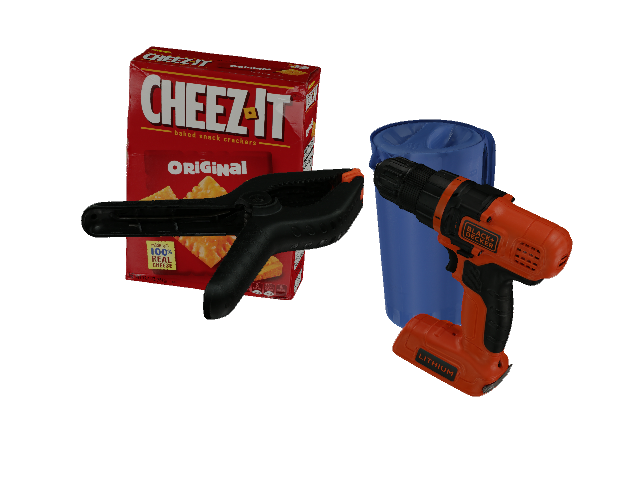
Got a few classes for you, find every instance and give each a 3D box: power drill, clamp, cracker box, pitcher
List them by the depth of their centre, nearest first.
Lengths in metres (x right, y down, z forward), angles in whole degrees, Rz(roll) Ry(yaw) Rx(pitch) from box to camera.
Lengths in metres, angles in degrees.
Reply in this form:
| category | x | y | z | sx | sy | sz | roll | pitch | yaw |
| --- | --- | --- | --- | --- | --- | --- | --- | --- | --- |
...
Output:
| category | x | y | z | sx | sy | sz | roll | pitch | yaw |
| --- | --- | --- | --- | --- | --- | --- | --- | --- | --- |
| clamp | -0.056 | -0.016 | 0.775 | 0.165 | 0.036 | 0.209 | 25 | 36 | 36 |
| power drill | 0.115 | 0.032 | 0.934 | 0.185 | 0.188 | 0.057 | 29 | 41 | 27 |
| cracker box | -0.093 | -0.059 | 0.985 | 0.164 | 0.214 | 0.072 | 8 | 23 | 7 |
| pitcher | 0.138 | -0.020 | 1.287 | 0.149 | 0.243 | 0.145 | 0 | 23 | 6 |
